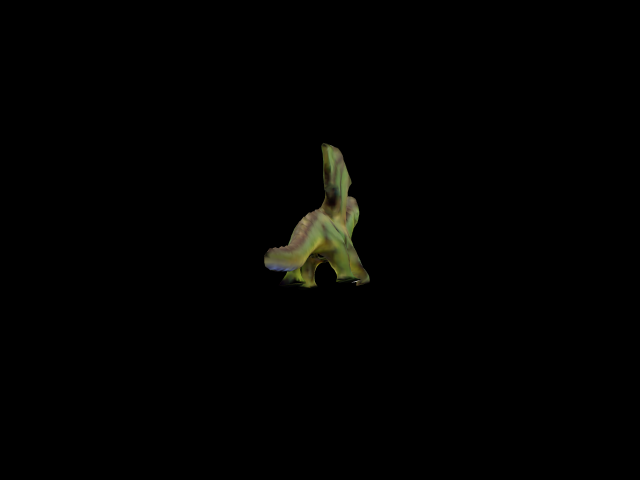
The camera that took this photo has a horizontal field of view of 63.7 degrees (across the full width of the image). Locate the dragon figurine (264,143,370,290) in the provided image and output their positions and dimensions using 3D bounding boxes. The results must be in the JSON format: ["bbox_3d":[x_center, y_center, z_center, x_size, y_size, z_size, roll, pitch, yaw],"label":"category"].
[{"bbox_3d":[0.003,-0.043,0.850,0.122,0.245,0.406,-4,-12,15],"label":"dragon figurine"}]
